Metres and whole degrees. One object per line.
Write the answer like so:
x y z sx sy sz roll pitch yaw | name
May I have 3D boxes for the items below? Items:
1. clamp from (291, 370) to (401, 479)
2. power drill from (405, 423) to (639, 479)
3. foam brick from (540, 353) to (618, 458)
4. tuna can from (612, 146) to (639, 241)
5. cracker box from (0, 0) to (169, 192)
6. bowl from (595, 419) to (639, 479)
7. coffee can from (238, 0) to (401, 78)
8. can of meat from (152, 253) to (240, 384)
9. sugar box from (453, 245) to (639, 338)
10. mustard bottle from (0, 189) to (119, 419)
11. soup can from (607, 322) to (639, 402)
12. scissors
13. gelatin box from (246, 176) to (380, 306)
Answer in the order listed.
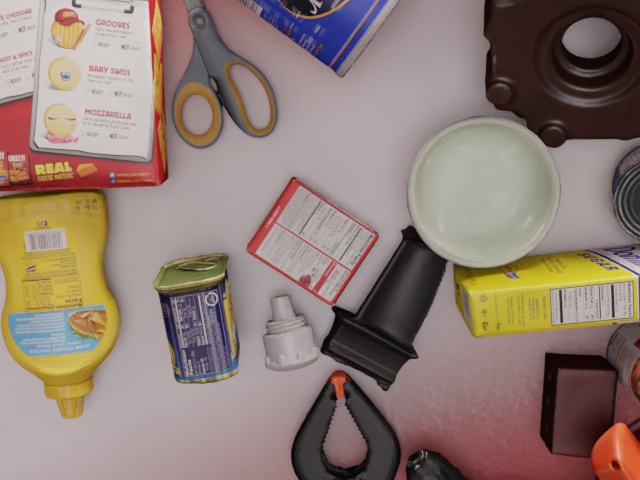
0.016 0.221 0.927 0.164 0.036 0.210 -12 97 2 | clamp
0.186 0.219 0.884 0.188 0.057 0.184 -31 109 32 | power drill
0.219 0.140 0.908 0.051 0.053 0.078 2 98 -1 | foam brick
0.283 -0.039 0.872 0.086 0.033 0.086 6 124 8 | tuna can
-0.210 -0.148 0.852 0.164 0.072 0.214 -2 98 -1 | cracker box
0.323 0.227 0.921 0.162 0.055 0.162 0 99 0 | bowl
-0.009 -0.208 0.827 0.140 0.103 0.103 36 97 -5 | coffee can
-0.097 0.063 0.871 0.057 0.102 0.084 -9 101 0 | can of meat
0.203 0.039 0.870 0.176 0.093 0.048 -9 104 1 | sugar box
-0.218 0.056 0.890 0.096 0.058 0.191 -5 99 -5 | mustard bottle
0.282 0.106 0.877 0.068 0.102 0.068 0 99 0 | soup can
-0.110 -0.162 0.877 0.096 0.016 0.201 -34 97 5 | scissors
-0.006 0.001 0.897 0.089 0.030 0.073 33 96 -5 | gelatin box
